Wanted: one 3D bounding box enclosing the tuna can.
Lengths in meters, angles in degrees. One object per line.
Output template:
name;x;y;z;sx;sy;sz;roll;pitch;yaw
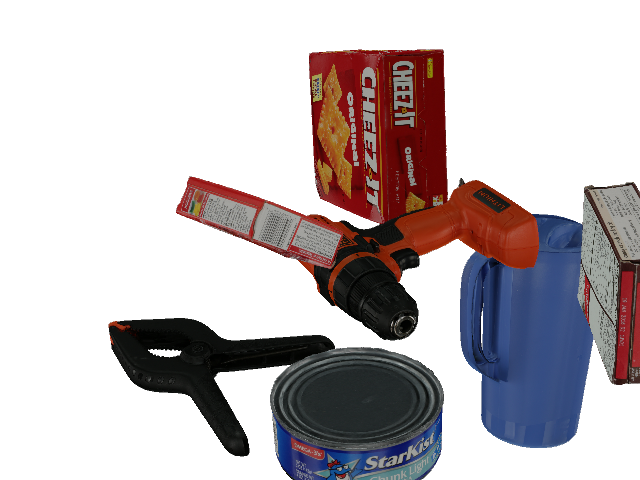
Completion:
tuna can;0.018;0.090;0.532;0.086;0.034;0.086;-2;26;1

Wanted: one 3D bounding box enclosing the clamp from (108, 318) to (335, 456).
clamp;-0.102;0.110;0.985;0.210;0.036;0.164;20;36;30

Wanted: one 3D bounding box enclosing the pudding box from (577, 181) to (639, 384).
pudding box;0.196;0.025;0.688;0.039;0.090;0.113;-3;27;1

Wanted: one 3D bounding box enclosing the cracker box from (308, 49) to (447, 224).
cracker box;0.053;-0.109;1.074;0.072;0.164;0.214;-7;12;-17

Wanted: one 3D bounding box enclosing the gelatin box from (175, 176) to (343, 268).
gelatin box;-0.039;-0.011;0.711;0.073;0.030;0.089;20;-1;39

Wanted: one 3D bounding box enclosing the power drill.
power drill;0.086;0.012;0.898;0.187;0.057;0.185;-14;30;-21

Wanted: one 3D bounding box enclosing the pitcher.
pitcher;0.229;0.101;1.166;0.149;0.243;0.145;5;18;12
